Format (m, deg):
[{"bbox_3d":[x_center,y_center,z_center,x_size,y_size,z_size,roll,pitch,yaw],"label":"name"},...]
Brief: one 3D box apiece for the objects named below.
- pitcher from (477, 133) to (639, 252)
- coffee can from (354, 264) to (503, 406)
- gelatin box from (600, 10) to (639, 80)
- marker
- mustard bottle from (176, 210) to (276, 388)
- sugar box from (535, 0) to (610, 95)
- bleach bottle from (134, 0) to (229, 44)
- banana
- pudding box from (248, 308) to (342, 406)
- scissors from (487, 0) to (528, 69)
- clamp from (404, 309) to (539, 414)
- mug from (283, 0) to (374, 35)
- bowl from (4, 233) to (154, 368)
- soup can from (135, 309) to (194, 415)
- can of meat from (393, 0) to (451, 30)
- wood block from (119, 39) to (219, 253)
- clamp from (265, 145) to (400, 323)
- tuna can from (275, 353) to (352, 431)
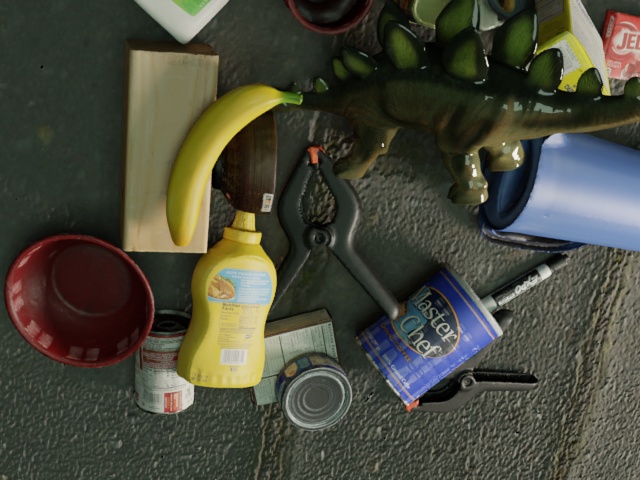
[{"bbox_3d":[0.307,-0.048,1.221,0.242,0.149,0.145,11,90,-19],"label":"pitcher"},{"bbox_3d":[0.125,0.110,1.237,0.140,0.103,0.102,-38,112,2],"label":"coffee can"},{"bbox_3d":[0.362,-0.218,1.219,0.089,0.030,0.073,9,106,-15],"label":"gelatin box"},{"bbox_3d":[0.248,0.051,1.289,0.121,0.020,0.020,-31,112,-1],"label":"marker"},{"bbox_3d":[-0.096,0.062,1.163,0.096,0.058,0.192,6,97,-33],"label":"mustard bottle"},{"bbox_3d":[0.264,-0.205,1.125,0.048,0.176,0.093,-27,112,22],"label":"sugar box"},{"bbox_3d":[-0.089,-0.321,1.071,0.102,0.068,0.251,41,93,-20],"label":"bleach bottle"},{"bbox_3d":[-0.103,-0.085,1.054,0.069,0.037,0.198,39,99,-3],"label":"banana"},{"bbox_3d":[-0.034,0.137,1.246,0.113,0.039,0.090,-14,111,-10],"label":"pudding box"},{"bbox_3d":[0.222,-0.247,1.169,0.201,0.016,0.096,49,61,-48],"label":"scissors"},{"bbox_3d":[0.177,0.154,1.297,0.171,0.039,0.120,-18,110,-6],"label":"clamp"},{"bbox_3d":[0.015,-0.265,1.099,0.117,0.081,0.093,-14,110,-8],"label":"mug"},{"bbox_3d":[-0.253,0.056,1.149,0.162,0.055,0.162,2,115,4],"label":"bowl"},{"bbox_3d":[-0.174,0.137,1.199,0.068,0.068,0.102,-1,108,-12],"label":"soup can"},{"bbox_3d":[0.118,-0.274,1.118,0.057,0.084,0.102,12,105,-16],"label":"can of meat"},{"bbox_3d":[-0.160,-0.099,1.112,0.090,0.091,0.206,1,108,-14],"label":"wood block"},{"bbox_3d":[-0.008,0.001,1.196,0.164,0.036,0.210,-10,98,8],"label":"clamp"},{"bbox_3d":[-0.007,0.175,1.225,0.086,0.034,0.086,-6,113,-13],"label":"tuna can"}]
